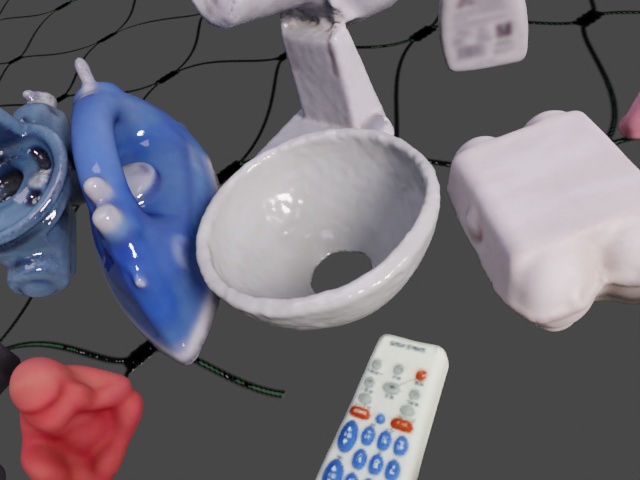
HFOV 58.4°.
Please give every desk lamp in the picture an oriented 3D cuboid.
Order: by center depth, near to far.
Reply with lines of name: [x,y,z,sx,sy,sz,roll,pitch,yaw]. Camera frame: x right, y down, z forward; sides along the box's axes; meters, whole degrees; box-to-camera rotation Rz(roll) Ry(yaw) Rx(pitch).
desk lamp: [-0.007,-0.163,0.457,0.117,0.214,0.203,20,59,36]

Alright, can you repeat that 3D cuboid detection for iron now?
iron: [-0.150,-0.037,0.453,0.118,0.142,0.257,-26,44,-1]

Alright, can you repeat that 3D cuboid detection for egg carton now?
egg carton: [0.144,-0.017,0.361,0.107,0.070,0.150,-20,45,4]

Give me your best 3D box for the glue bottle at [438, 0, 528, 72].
glue bottle: [0.133,-0.229,0.487,0.078,0.173,0.037,-4,48,20]

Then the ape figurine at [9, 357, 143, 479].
ape figurine: [-0.158,0.107,0.357,0.078,0.092,0.076,-33,45,-8]

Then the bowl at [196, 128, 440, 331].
bowl: [0.004,0.001,0.399,0.167,0.075,0.167,-12,46,13]

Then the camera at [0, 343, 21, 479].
camera: [-0.276,0.120,0.389,0.142,0.101,0.137,17,58,34]

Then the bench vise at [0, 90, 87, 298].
bench vise: [-0.286,-0.080,0.494,0.121,0.220,0.206,-30,45,-5]

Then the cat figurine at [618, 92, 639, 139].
cat figurine: [0.261,-0.145,0.395,0.067,0.118,0.128,19,59,35]
